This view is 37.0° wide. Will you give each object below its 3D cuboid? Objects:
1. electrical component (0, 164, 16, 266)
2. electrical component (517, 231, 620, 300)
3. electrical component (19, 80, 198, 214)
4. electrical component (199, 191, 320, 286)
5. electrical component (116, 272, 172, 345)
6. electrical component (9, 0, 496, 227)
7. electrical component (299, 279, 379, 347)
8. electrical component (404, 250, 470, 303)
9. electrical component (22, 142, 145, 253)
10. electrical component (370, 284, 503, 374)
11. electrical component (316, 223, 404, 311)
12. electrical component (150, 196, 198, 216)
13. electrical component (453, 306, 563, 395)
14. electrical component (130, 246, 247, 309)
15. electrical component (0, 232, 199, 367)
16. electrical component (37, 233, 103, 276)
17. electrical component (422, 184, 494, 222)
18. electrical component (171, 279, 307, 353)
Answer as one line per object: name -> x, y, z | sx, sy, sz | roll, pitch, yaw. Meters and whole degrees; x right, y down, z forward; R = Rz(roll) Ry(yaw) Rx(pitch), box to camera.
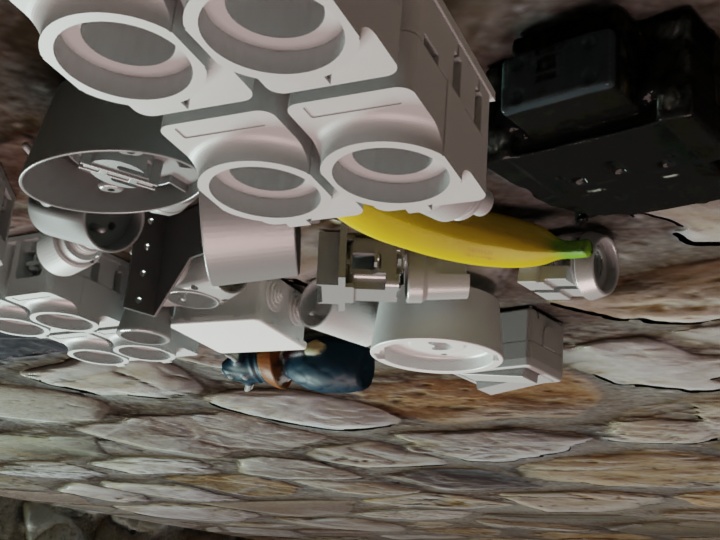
electrical component -> -0.284, -0.052, 0.691 | 0.089, 0.061, 0.150 | 7, 161, -5
electrical component -> 0.148, -0.003, 0.757 | 0.055, 0.048, 0.066 | -1, 161, 39
electrical component -> -0.135, -0.066, 0.608 | 0.099, 0.064, 0.099 | 8, 159, 3
electrical component -> -0.052, -0.045, 0.594 | 0.060, 0.108, 0.108 | -1, 161, -1
electrical component -> -0.171, 0.024, 0.875 | 0.044, 0.065, 0.044 | 4, 161, 2
electrical component -> -0.030, -0.079, 0.390 | 0.105, 0.060, 0.186 | -5, 155, 24
electrical component -> -0.008, 0.038, 0.911 | 0.043, 0.043, 0.081 | -14, 153, 43
electrical component -> 0.057, 0.005, 0.808 | 0.046, 0.040, 0.040 | 0, 161, -2
electrical component -> -0.186, -0.051, 0.688 | 0.077, 0.044, 0.079 | 13, 145, 46
electrical component -> 0.064, 0.042, 0.880 | 0.108, 0.060, 0.108 | 4, 161, 1
electrical component -> 0.000, 0.000, 0.803 | 0.064, 0.042, 0.081 | 3, 161, 0
electrical component -> -0.114, -0.057, 0.676 | 0.035, 0.035, 0.061 | 16, 156, -30
electrical component -> 0.125, 0.074, 0.956 | 0.096, 0.061, 0.062 | -10, 156, 36
electrical component -> -0.139, -0.003, 0.823 | 0.077, 0.044, 0.079 | -11, 155, 38
electrical component -> -0.233, 0.032, 0.920 | 0.105, 0.060, 0.186 | -7, 158, 30
electrical component -> -0.208, -0.021, 0.793 | 0.040, 0.040, 0.078 | 19, 156, -35
electrical component -> 0.055, -0.049, 0.647 | 0.043, 0.043, 0.062 | -14, 156, 42
electrical component -> -0.101, 0.035, 0.914 | 0.100, 0.048, 0.100 | -4, 159, 24
